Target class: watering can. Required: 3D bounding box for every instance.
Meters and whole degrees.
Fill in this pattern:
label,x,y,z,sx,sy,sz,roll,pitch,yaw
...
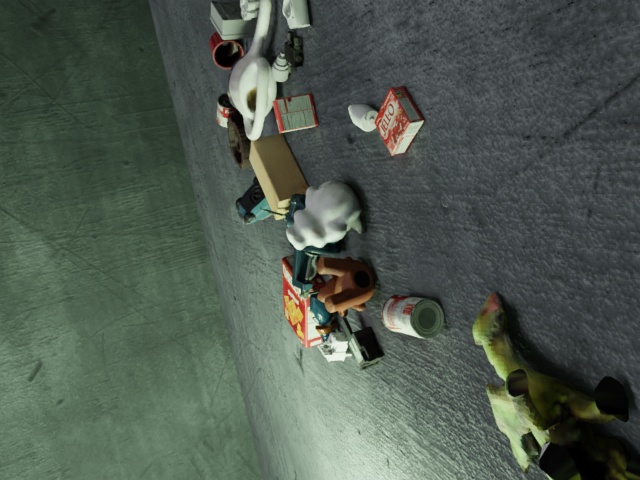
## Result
label,x,y,z,sx,sy,sz,roll,pitch,yaw
watering can,-0.167,-0.435,1.322,0.227,0.104,0.343,-137,51,-62

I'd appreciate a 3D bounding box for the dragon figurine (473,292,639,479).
label,x,y,z,sx,sy,sz,roll,pitch,yaw
dragon figurine,0.298,0.263,0.654,0.240,0.122,0.415,87,165,-75

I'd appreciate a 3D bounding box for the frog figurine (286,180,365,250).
label,x,y,z,sx,sy,sz,roll,pitch,yaw
frog figurine,0.003,-0.053,1.056,0.140,0.160,0.120,64,155,25
